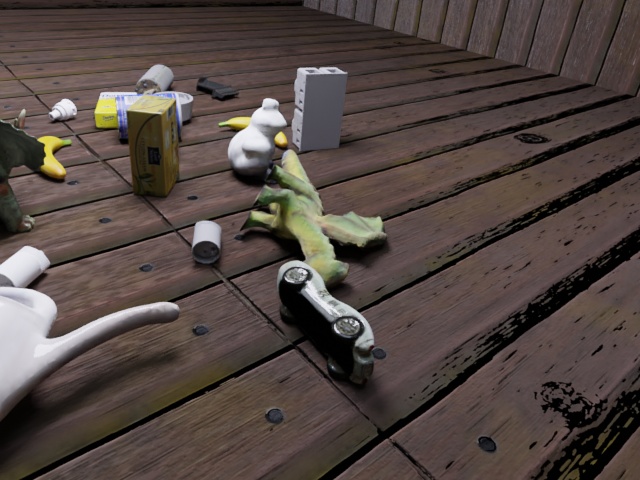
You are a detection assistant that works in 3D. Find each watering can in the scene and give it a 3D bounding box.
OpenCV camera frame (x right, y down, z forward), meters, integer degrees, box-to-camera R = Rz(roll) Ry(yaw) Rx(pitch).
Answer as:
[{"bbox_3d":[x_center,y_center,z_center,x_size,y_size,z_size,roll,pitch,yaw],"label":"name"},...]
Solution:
[{"bbox_3d":[-0.337,0.124,0.538,0.348,0.102,0.229,2,32,-7],"label":"watering can"}]

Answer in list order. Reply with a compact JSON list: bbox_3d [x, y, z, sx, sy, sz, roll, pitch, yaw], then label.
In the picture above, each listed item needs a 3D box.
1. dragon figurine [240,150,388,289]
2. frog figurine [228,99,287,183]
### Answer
[{"bbox_3d":[0.003,-0.046,0.915,0.242,0.119,0.419,24,33,-3],"label":"dragon figurine"},{"bbox_3d":[-0.132,-0.213,1.075,0.123,0.156,0.140,5,31,0],"label":"frog figurine"}]
